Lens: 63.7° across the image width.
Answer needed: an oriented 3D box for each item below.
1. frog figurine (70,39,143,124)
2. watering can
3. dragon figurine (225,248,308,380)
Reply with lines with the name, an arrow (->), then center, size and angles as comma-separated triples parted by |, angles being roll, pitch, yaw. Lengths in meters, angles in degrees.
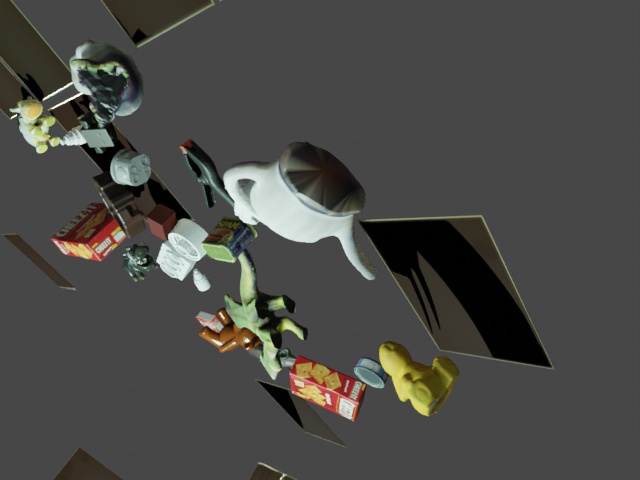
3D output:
frog figurine -> -0.390, -0.299, 0.944 | 0.135, 0.122, 0.162 | 48, -177, -34
watering can -> 0.003, -0.044, 0.882 | 0.346, 0.106, 0.221 | 30, 150, -15
dragon figurine -> -0.180, 0.183, 1.331 | 0.241, 0.124, 0.407 | -12, 107, 46
